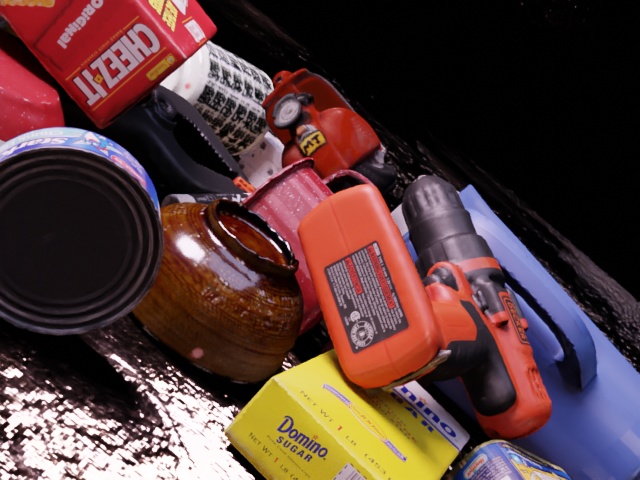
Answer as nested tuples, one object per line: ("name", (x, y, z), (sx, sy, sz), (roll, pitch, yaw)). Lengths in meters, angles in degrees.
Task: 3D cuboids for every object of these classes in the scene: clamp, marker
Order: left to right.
("clamp", (-0.124, -0.092, 0.738), (0.209, 0.036, 0.164), (37, 31, -42))
("marker", (-0.064, -0.024, 0.741), (0.020, 0.020, 0.120), (47, 25, 21))

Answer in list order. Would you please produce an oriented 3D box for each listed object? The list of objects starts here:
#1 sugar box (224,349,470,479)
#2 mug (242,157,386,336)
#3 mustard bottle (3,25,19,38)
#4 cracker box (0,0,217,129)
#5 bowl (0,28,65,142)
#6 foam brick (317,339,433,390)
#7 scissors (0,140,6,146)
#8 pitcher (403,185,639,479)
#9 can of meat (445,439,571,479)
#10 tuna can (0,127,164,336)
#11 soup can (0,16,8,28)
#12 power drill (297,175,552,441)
("sugar box", (0.023, 0.104, 0.573), (0.093, 0.048, 0.176), (44, 15, 10))
("mug", (-0.005, 0.001, 0.691), (0.081, 0.117, 0.093), (48, -26, 8))
("mustard bottle", (-0.234, -0.203, 0.799), (0.096, 0.058, 0.192), (27, 20, -43))
("cracker box", (-0.160, -0.176, 0.614), (0.213, 0.072, 0.164), (50, 11, -12))
("bowl", (-0.188, -0.079, 0.548), (0.162, 0.055, 0.162), (38, 14, -12))
("foam brick", (0.045, 0.077, 0.705), (0.053, 0.051, 0.078), (47, 15, 21))
("scissors", (-0.213, -0.076, 0.466), (0.201, 0.016, 0.096), (19, 16, -28))
("pitcher", (0.149, 0.082, 0.801), (0.243, 0.145, 0.149), (45, 22, 5))
("can of meat", (0.131, 0.172, 0.633), (0.102, 0.057, 0.084), (32, 15, -37))
("tuna can", (-0.111, -0.004, 0.458), (0.086, 0.086, 0.034), (36, 13, -22))
("soup can", (-0.246, -0.191, 0.705), (0.102, 0.068, 0.068), (44, 14, 14))
("power drill", (0.063, 0.026, 0.629), (0.187, 0.057, 0.184), (19, 44, -56))
